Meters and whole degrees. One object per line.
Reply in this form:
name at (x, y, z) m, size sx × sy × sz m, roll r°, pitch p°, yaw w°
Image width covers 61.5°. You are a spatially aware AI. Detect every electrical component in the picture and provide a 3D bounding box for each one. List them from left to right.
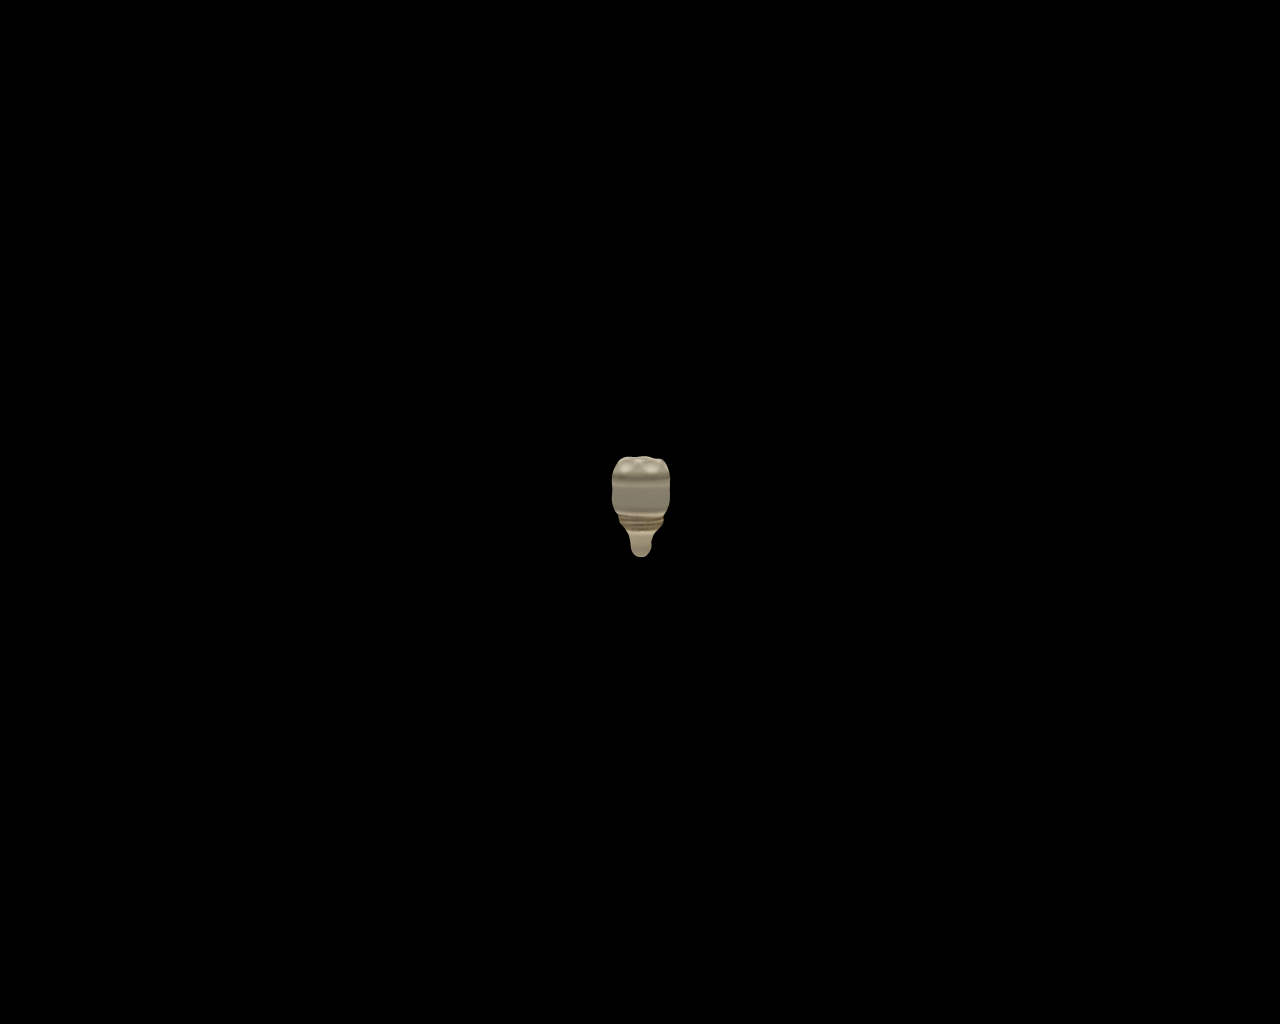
electrical component at (0.001, -0.003, 0.650) m, size 0.035 × 0.061 × 0.035 m, roll 0°, pitch 7°, yaw 0°
